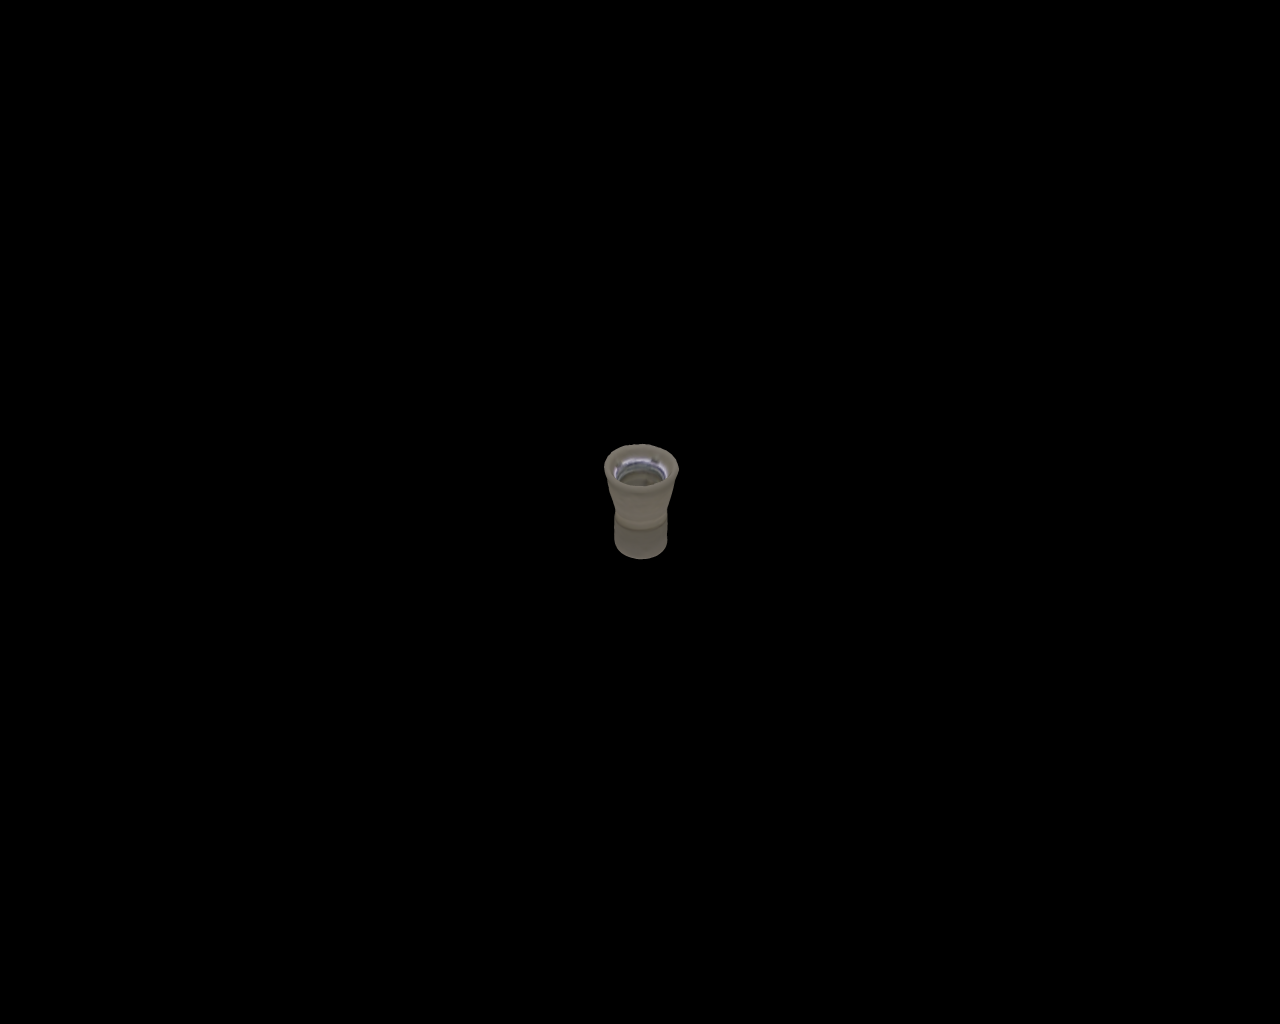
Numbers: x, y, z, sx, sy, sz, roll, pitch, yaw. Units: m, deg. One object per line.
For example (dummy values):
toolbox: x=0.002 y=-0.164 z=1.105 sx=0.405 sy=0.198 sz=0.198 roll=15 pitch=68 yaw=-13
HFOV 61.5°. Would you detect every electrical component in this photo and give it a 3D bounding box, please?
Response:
electrical component: x=0.001 y=-0.003 z=0.650 sx=0.044 sy=0.065 sz=0.044 roll=0 pitch=37 yaw=0
